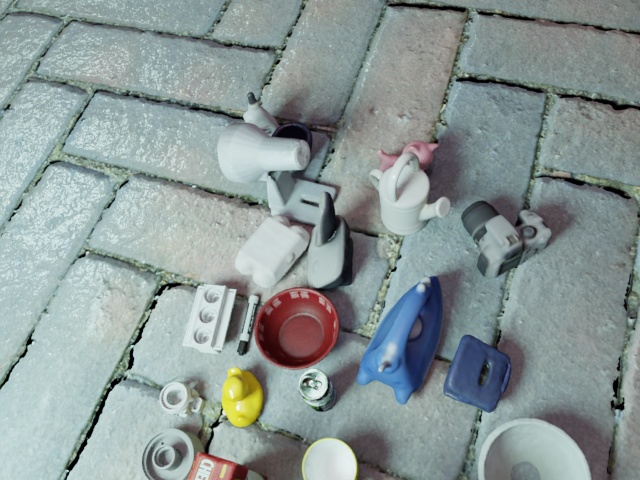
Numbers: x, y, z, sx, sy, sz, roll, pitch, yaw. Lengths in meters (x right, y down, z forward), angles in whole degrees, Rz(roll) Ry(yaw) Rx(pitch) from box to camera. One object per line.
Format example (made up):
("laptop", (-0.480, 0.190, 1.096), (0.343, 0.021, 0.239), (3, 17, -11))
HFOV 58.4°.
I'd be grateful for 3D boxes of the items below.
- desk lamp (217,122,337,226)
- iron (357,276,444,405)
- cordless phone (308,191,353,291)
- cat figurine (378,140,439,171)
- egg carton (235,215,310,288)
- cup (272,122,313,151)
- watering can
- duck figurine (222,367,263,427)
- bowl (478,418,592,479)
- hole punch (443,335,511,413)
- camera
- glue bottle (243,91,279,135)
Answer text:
("desk lamp", (-0.084, -0.140, 1.163), (0.202, 0.214, 0.118), (14, 66, 16))
("iron", (0.158, 0.148, 1.015), (0.118, 0.142, 0.258), (21, 68, 19))
("cordless phone", (0.010, 0.004, 1.089), (0.094, 0.185, 0.147), (-5, 62, 7))
("cat figurine", (0.180, -0.169, 1.191), (0.127, 0.118, 0.067), (6, 64, 12))
("egg carton", (-0.095, 0.022, 1.162), (0.107, 0.069, 0.150), (30, 71, 22))
("cup", (-0.066, -0.189, 1.253), (0.118, 0.095, 0.091), (-35, 63, -10))
("watering can", (0.171, -0.096, 1.110), (0.172, 0.194, 0.101), (11, 65, 15))
("duck figurine", (-0.146, 0.278, 1.027), (0.077, 0.086, 0.104), (-11, 61, 4))
("bowl", (0.334, 0.373, 0.908), (0.167, 0.075, 0.167), (-4, 62, 7))
("hole punch", (0.273, 0.229, 0.984), (0.101, 0.091, 0.109), (18, 67, 18))
("camera", (0.346, -0.021, 1.097), (0.143, 0.101, 0.136), (-28, 62, -6))
("glue bottle", (-0.134, -0.264, 1.259), (0.078, 0.173, 0.037), (-25, 61, -4))
